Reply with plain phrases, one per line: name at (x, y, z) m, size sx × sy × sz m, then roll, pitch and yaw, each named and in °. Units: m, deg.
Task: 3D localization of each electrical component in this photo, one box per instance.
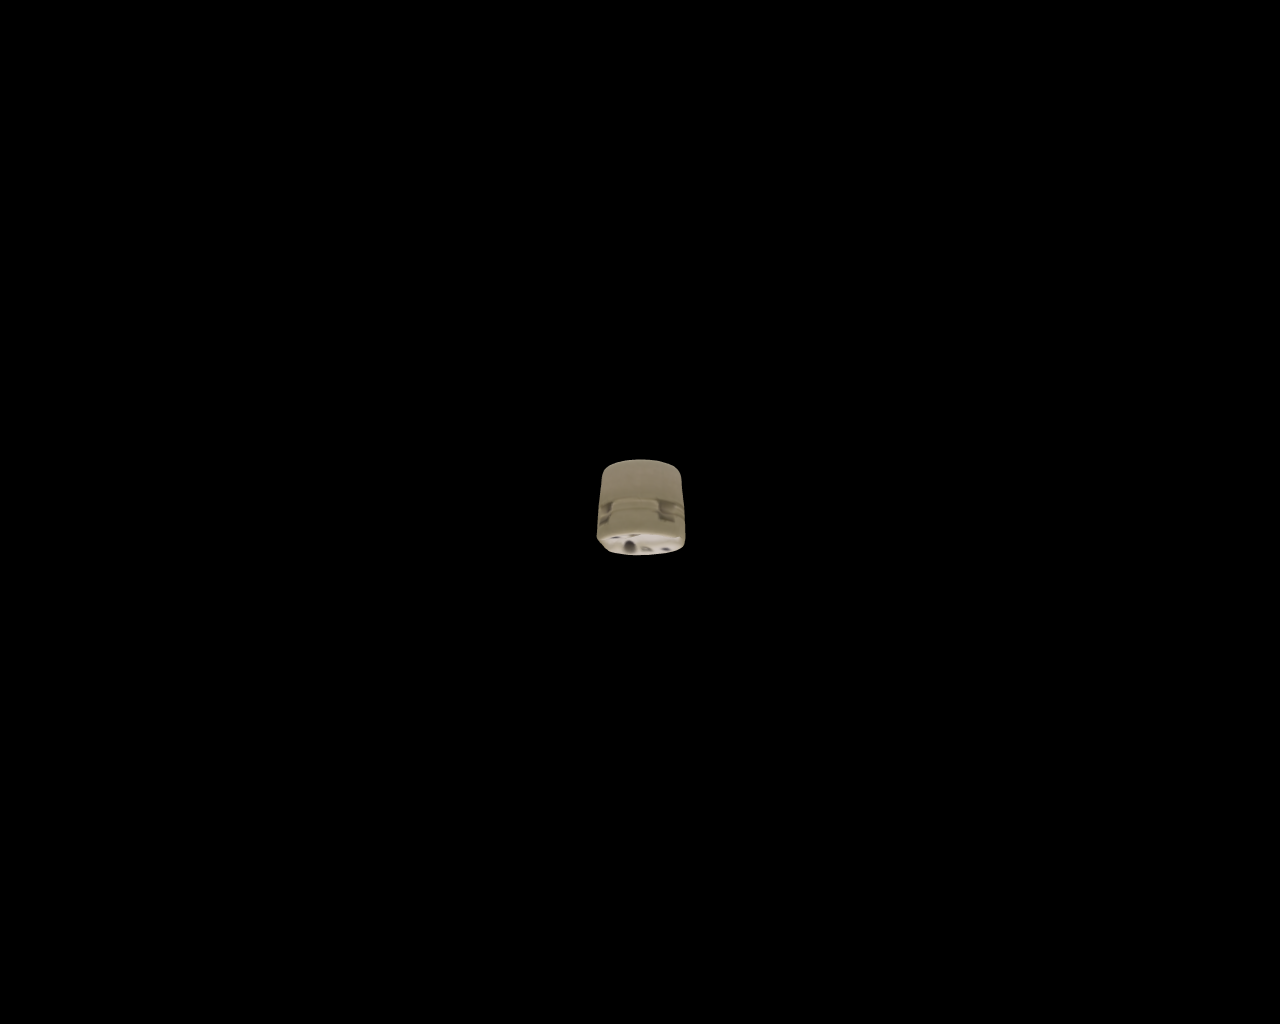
electrical component at (0.001, -0.003, 0.650) m, size 0.055 × 0.047 × 0.055 m, roll 0°, pitch -18°, yaw 0°
